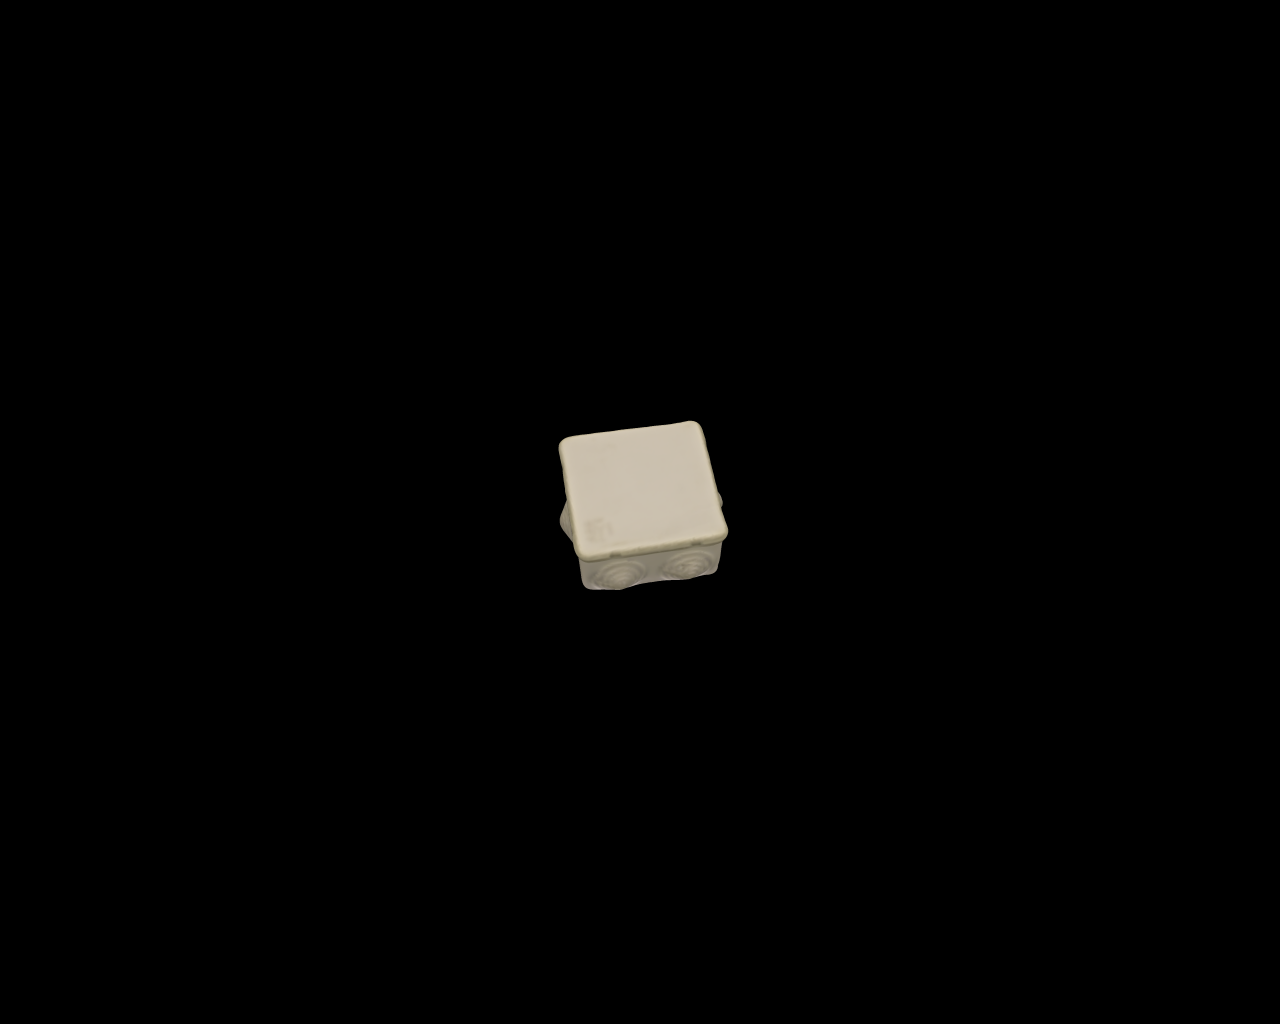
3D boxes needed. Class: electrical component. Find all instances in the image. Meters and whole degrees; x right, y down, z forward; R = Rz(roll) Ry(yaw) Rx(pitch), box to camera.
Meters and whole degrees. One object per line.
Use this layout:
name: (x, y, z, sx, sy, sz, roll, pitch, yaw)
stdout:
electrical component: (0.001, -0.003, 0.650, 0.100, 0.100, 0.048, -8, -33, -5)
